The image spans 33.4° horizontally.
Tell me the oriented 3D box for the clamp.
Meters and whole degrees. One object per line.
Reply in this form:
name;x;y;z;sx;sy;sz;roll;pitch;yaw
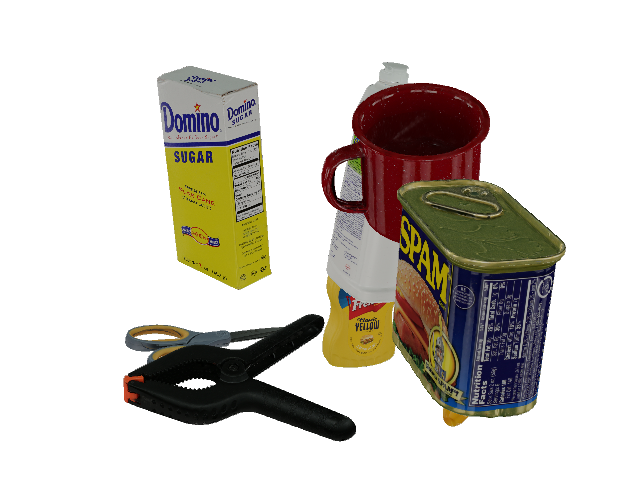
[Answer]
clamp;-0.074;0.136;0.987;0.209;0.036;0.165;-7;35;-16

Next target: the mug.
mug;0.058;-0.048;0.741;0.117;0.081;0.093;-13;41;-11

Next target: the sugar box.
sugar box;-0.091;-0.054;0.918;0.048;0.176;0.093;-26;33;-37

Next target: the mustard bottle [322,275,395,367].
mustard bottle;0.055;0.070;1.390;0.096;0.192;0.058;-4;24;-16

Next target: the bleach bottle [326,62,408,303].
bleach bottle;0.065;-0.065;1.161;0.068;0.251;0.103;-3;23;-29

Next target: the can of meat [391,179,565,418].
can of meat;0.072;0.026;0.523;0.057;0.084;0.102;-4;24;-14

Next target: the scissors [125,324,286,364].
scissors;-0.115;0.119;1.188;0.201;0.016;0.096;3;26;-17

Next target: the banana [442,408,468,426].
banana;0.142;0.119;1.108;0.069;0.037;0.198;-25;30;7
